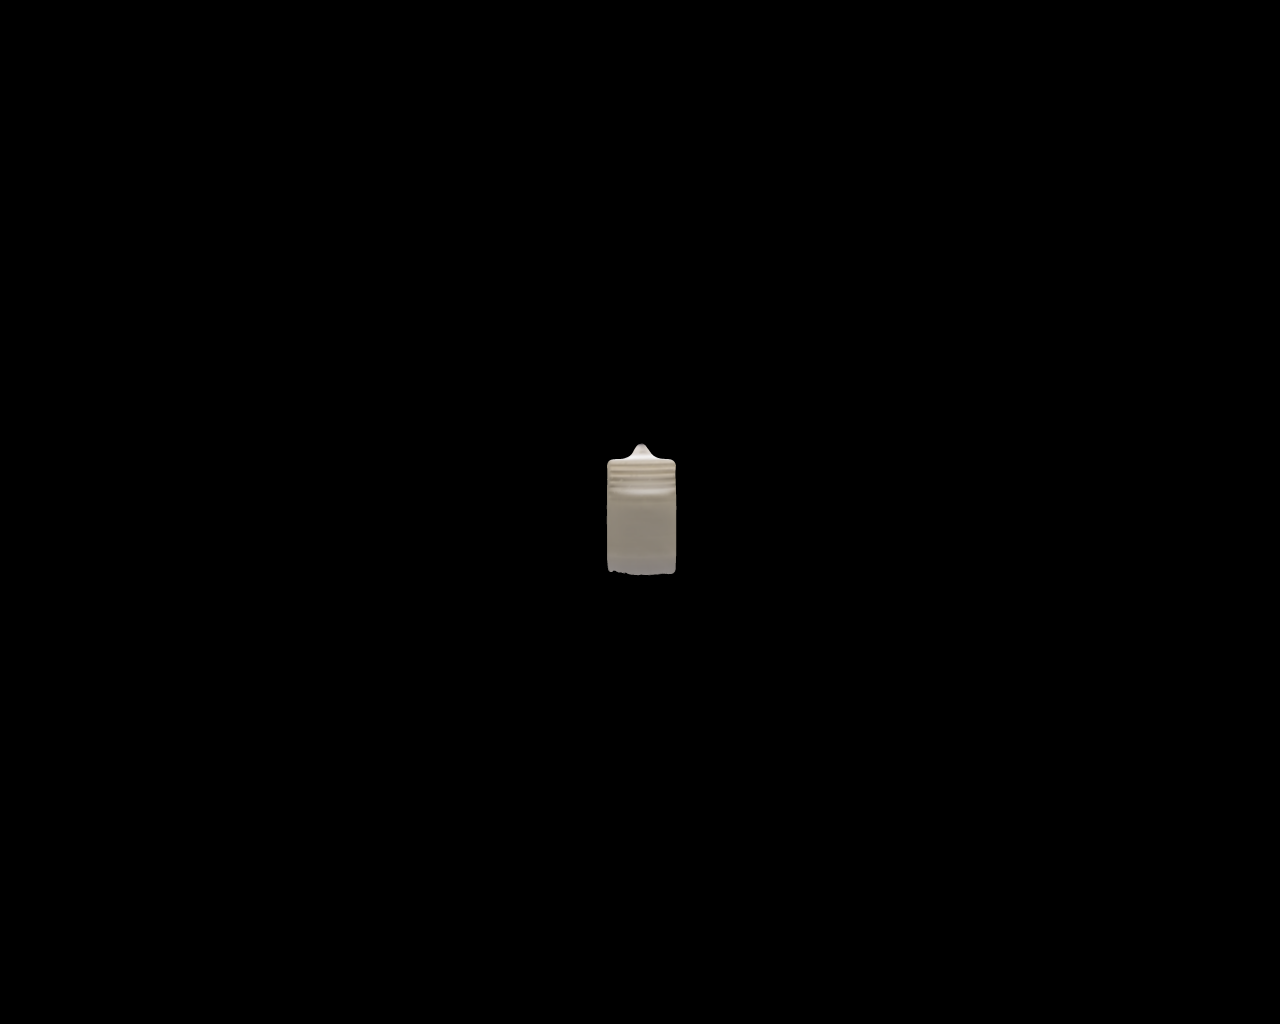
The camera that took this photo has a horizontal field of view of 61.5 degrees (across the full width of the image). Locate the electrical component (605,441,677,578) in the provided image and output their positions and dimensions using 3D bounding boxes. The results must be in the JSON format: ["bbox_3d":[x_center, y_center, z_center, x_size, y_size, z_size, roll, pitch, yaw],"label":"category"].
[{"bbox_3d":[0.001,-0.003,0.650,0.043,0.081,0.043,0,2,0],"label":"electrical component"}]
